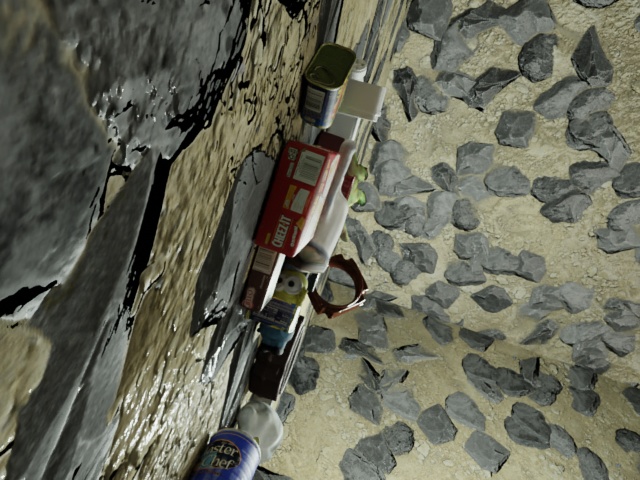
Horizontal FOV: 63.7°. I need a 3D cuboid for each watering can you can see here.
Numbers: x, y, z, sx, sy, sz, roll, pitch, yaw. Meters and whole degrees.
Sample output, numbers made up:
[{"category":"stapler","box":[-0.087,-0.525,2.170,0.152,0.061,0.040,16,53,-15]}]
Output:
[{"category":"watering can","box":[0.003,-0.054,1.071,0.342,0.104,0.228,108,3,-70]}]

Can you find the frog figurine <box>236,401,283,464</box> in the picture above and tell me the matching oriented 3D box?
[{"category":"frog figurine","box":[-0.161,0.464,1.225,0.159,0.122,0.138,7,69,-76]}]

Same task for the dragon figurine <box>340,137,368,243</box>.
[{"category":"dragon figurine","box":[0.078,-0.196,1.574,0.242,0.122,0.412,30,62,-80]}]
